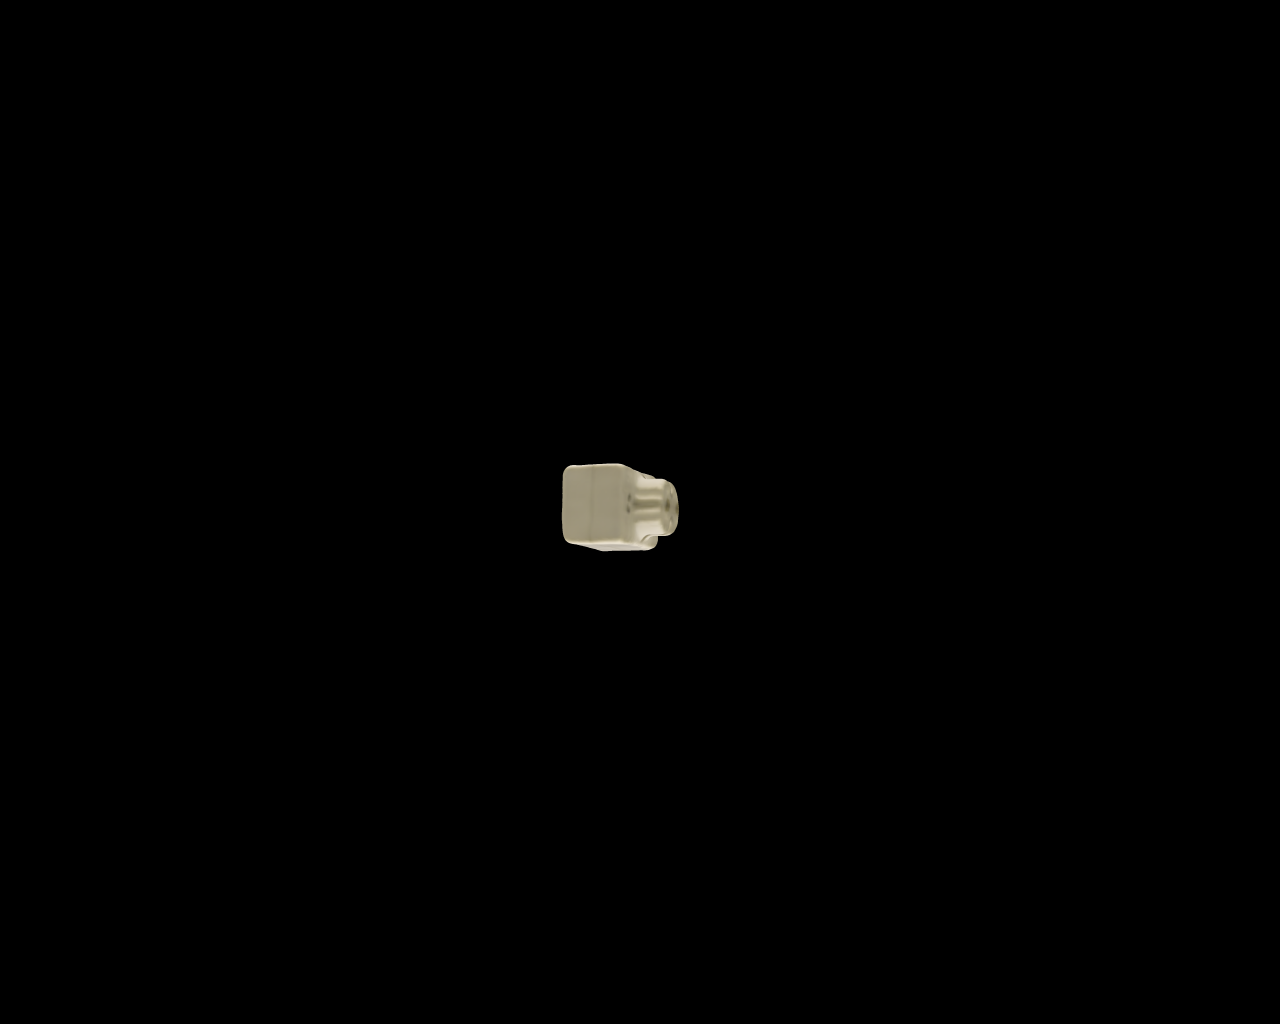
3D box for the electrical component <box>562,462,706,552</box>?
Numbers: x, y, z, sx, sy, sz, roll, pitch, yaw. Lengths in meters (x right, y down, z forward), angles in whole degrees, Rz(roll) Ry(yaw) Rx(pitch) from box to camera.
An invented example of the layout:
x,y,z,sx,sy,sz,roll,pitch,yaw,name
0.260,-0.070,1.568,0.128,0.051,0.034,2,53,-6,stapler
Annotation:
x,y,z,sx,sy,sz,roll,pitch,yaw,name
0.001,-0.003,0.650,0.077,0.047,0.065,-2,-7,19,electrical component
